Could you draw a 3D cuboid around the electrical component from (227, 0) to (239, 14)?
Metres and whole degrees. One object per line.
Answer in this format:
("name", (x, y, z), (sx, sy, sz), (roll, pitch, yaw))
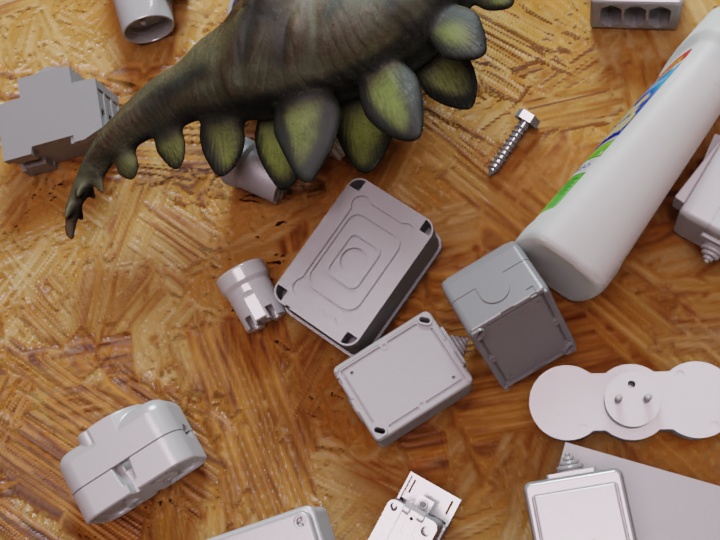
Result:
("electrical component", (-0.076, -0.196, 0.856), (0.045, 0.055, 0.045), (-2, 79, 11))

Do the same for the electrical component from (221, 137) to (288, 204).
("electrical component", (-0.079, -0.077, 0.842), (0.046, 0.040, 0.040), (27, 85, 10))

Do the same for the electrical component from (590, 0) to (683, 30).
("electrical component", (0.209, -0.226, 0.808), (0.066, 0.047, 0.076), (5, 80, 12))

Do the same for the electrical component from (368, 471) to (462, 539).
("electrical component", (0.033, 0.187, 0.754), (0.042, 0.064, 0.081), (27, 85, 14))

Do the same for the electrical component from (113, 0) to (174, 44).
("electrical component", (-0.168, -0.238, 0.889), (0.079, 0.043, 0.077), (-20, 76, 7))

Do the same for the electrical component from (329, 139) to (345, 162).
("electrical component", (-0.008, -0.117, 0.833), (0.043, 0.043, 0.081), (39, 89, 16))

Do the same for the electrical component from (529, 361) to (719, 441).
("electrical component", (0.186, 0.090, 0.737), (0.138, 0.074, 0.052), (-3, 79, 11))

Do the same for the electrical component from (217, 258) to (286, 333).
("electrical component", (-0.082, 0.020, 0.824), (0.040, 0.040, 0.046), (-30, 81, 5))

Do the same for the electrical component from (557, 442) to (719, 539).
("electrical component", (0.216, 0.193, 0.717), (0.186, 0.060, 0.105), (15, 82, 14))

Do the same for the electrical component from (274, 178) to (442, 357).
("electrical component", (0.000, 0.000, 0.798), (0.078, 0.057, 0.113), (33, 84, 16))

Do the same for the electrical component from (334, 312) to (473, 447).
("electrical component", (0.038, 0.077, 0.780), (0.096, 0.061, 0.061), (-32, 75, -4))

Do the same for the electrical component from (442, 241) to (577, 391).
("electrical component", (0.106, 0.034, 0.762), (0.062, 0.096, 0.061), (-31, 47, 4))

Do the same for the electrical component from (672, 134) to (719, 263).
("electrical component", (0.259, -0.051, 0.755), (0.061, 0.062, 0.096), (31, 87, 16))

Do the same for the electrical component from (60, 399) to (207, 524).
("electrical component", (-0.173, 0.141, 0.810), (0.095, 0.054, 0.059), (-33, 75, 4))

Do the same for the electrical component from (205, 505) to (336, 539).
("electrical component", (-0.063, 0.236, 0.768), (0.109, 0.056, 0.108), (-20, 76, 7))

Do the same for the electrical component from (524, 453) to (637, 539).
("electrical component", (0.140, 0.162, 0.674), (0.062, 0.061, 0.096), (-12, 77, 9))
